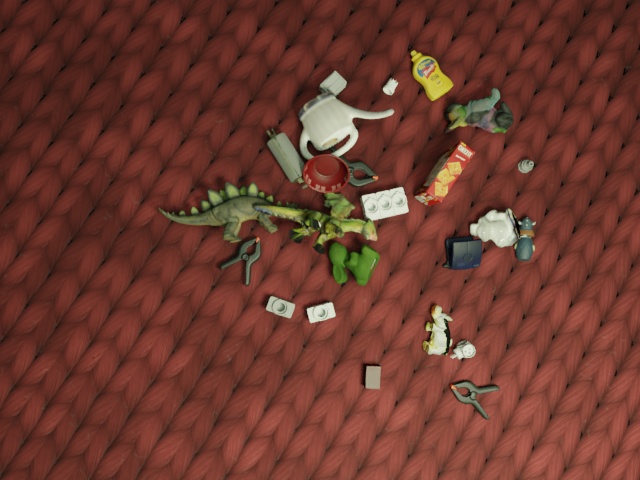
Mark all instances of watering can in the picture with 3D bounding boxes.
[{"bbox_3d":[0.064,-0.417,1.783,0.345,0.104,0.226,-32,78,13],"label":"watering can"}]

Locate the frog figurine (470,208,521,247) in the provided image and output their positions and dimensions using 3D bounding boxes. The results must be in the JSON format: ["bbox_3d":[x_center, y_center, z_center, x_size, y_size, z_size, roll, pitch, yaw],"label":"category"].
[{"bbox_3d":[0.621,-0.037,1.831,0.158,0.124,0.137,-19,97,31],"label":"frog figurine"}]

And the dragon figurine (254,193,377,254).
[{"bbox_3d":[0.005,-0.088,1.755,0.412,0.119,0.248,27,41,10],"label":"dragon figurine"}]
